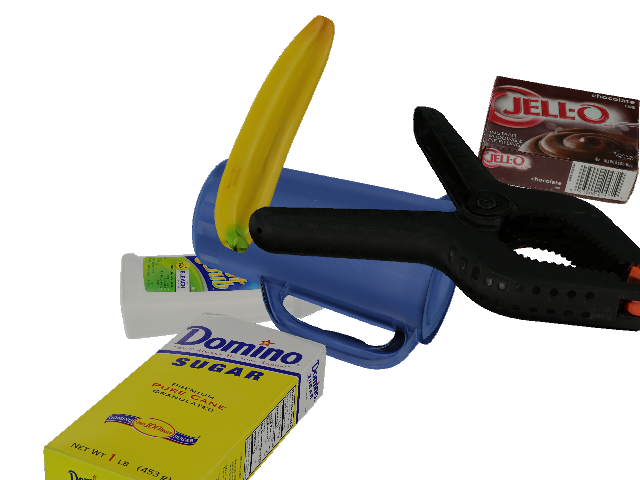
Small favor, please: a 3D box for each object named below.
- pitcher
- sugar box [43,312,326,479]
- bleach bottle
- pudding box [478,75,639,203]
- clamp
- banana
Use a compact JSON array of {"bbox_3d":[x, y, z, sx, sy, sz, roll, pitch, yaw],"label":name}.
[{"bbox_3d":[0.004,0.010,0.987,0.243,0.145,0.149,15,20,17],"label":"pitcher"},{"bbox_3d":[-0.073,0.105,0.635,0.093,0.048,0.176,14,30,20],"label":"sugar box"},{"bbox_3d":[-0.092,0.051,1.181,0.250,0.068,0.102,-6,36,-5],"label":"bleach bottle"},{"bbox_3d":[0.178,-0.076,0.796,0.113,0.039,0.090,12,45,6],"label":"pudding box"},{"bbox_3d":[0.077,-0.003,0.569,0.164,0.036,0.210,-30,45,-33],"label":"clamp"},{"bbox_3d":[-0.034,-0.067,0.750,0.037,0.197,0.070,31,-28,-27],"label":"banana"}]
